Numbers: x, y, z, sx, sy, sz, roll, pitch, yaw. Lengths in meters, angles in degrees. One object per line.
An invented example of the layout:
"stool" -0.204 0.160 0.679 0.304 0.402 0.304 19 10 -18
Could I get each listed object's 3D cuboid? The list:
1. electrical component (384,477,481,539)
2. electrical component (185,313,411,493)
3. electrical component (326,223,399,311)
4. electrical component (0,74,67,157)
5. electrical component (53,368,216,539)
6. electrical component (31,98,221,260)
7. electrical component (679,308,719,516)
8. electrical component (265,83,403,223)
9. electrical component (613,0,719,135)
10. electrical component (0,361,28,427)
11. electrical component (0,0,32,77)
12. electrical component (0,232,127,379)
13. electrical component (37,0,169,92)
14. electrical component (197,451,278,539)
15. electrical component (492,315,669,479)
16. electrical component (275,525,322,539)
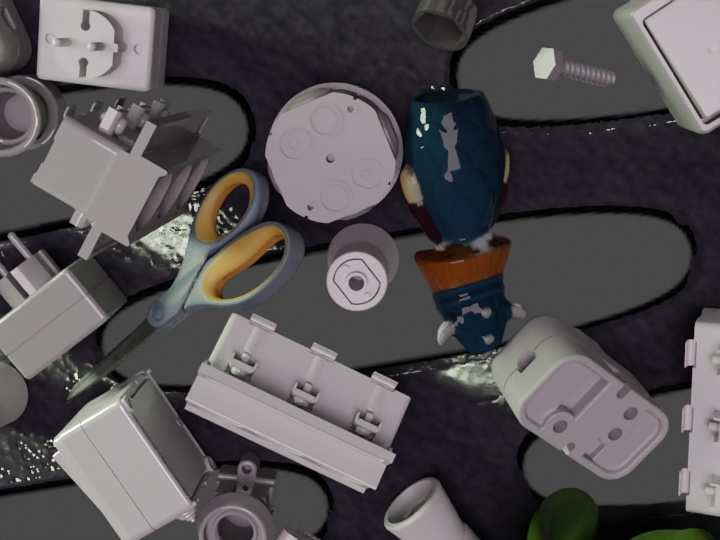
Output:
"electrical component" 0.052 0.169 0.680 0.044 0.044 0.065 -38 103 10
"electrical component" -0.036 0.079 0.648 0.121 0.078 0.063 26 73 -3
"electrical component" 0.000 0.000 0.631 0.044 0.065 0.044 1 103 3
"electrical component" -0.200 -0.091 0.627 0.045 0.055 0.045 1 103 3
"electrical component" -0.138 0.122 0.668 0.061 0.061 0.096 -31 99 10
"electrical component" -0.127 -0.058 0.597 0.063 0.121 0.078 30 103 -1
"electrical component" 0.227 0.086 0.637 0.063 0.079 0.121 5 104 25
"electrical component" -0.015 -0.067 0.624 0.080 0.051 0.080 1 103 3
"electrical component" 0.187 -0.131 0.593 0.062 0.061 0.096 -33 99 10
"electrical component" -0.237 0.086 0.664 0.044 0.065 0.044 1 103 2
"electrical component" -0.248 -0.127 0.620 0.095 0.059 0.053 -21 101 8
"electrical component" -0.195 0.013 0.655 0.066 0.047 0.076 -36 99 10
"electrical component" -0.149 -0.127 0.605 0.066 0.076 0.047 7 103 2
"electrical component" -0.075 0.155 0.675 0.048 0.055 0.066 7 103 2
"electrical component" 0.127 0.072 0.635 0.095 0.059 0.053 35 104 -26
"electrical component" -0.036 0.205 0.690 0.066 0.048 0.055 33 95 -4
